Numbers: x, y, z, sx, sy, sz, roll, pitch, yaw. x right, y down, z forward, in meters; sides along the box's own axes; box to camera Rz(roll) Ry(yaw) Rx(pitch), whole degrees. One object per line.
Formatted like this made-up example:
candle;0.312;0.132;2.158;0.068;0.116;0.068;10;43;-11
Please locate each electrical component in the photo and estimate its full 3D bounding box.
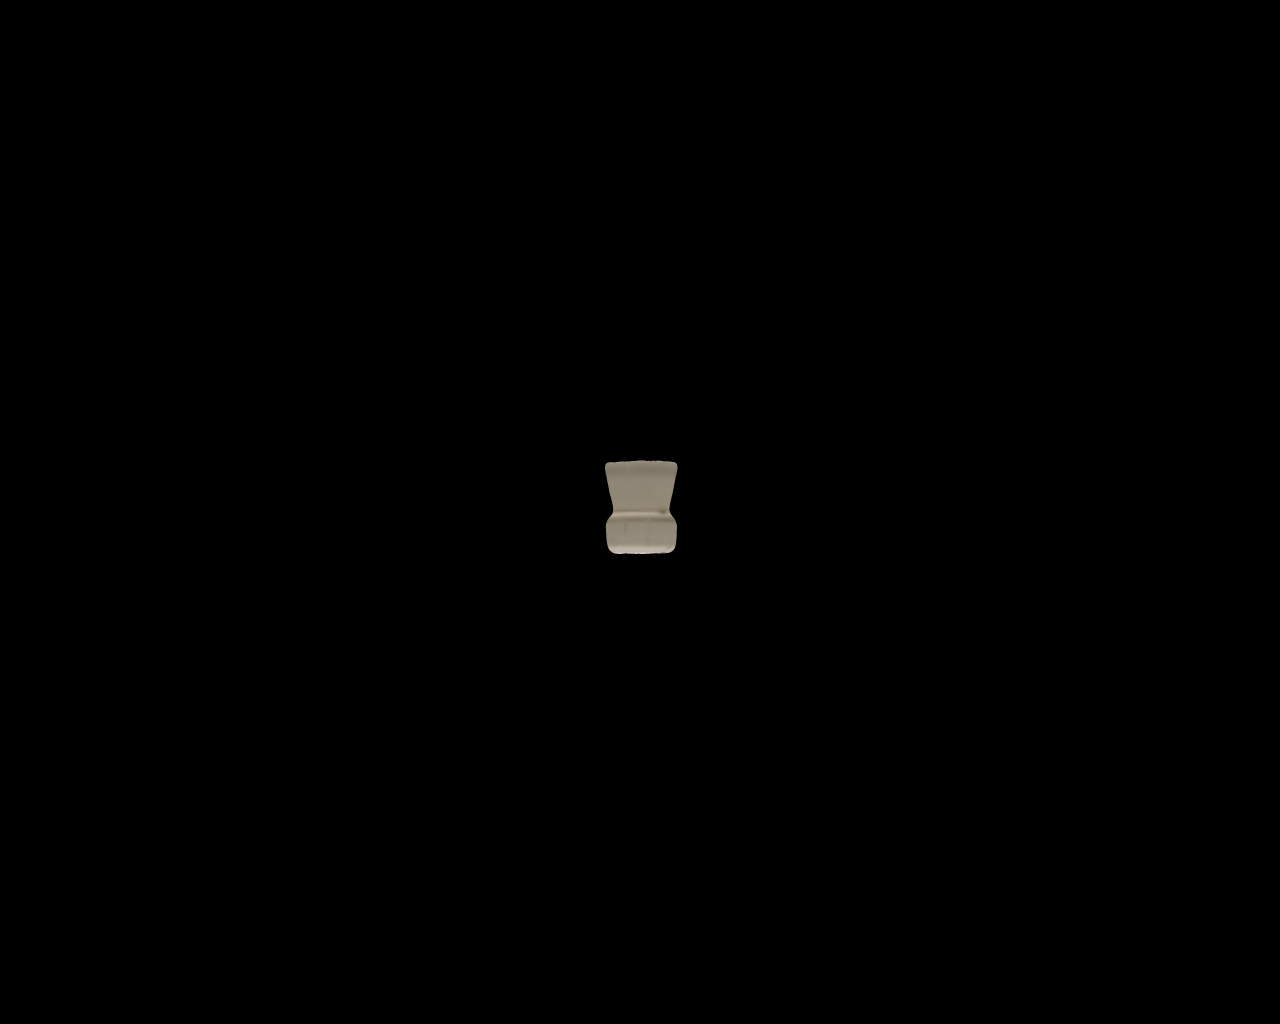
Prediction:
electrical component;0.001;-0.003;0.650;0.045;0.055;0.045;0;-2;0
